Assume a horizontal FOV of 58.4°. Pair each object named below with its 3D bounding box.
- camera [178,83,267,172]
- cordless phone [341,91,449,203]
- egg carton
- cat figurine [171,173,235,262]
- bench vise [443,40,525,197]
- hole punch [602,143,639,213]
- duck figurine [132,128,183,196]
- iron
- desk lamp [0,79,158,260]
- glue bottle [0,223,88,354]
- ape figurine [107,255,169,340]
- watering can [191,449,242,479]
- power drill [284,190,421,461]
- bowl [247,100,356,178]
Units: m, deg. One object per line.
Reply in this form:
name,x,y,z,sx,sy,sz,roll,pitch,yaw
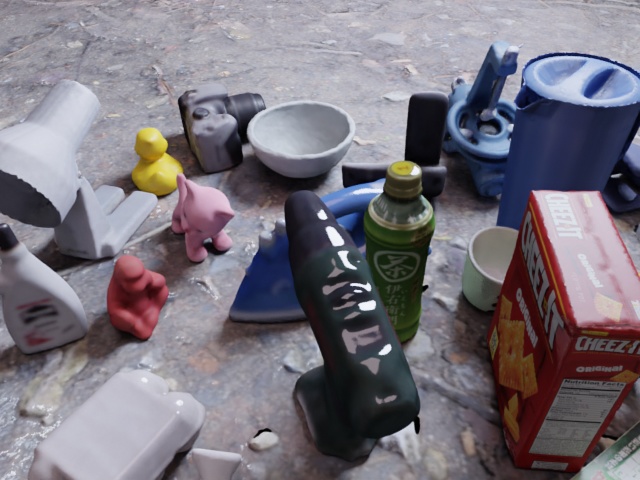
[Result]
camera,-0.152,-0.198,0.934,0.137,0.101,0.142,-17,45,-17
cordless phone,0.103,-0.124,0.784,0.147,0.185,0.094,0,42,2
egg carton,-0.185,0.192,0.528,0.107,0.069,0.150,22,47,24
cat figurine,-0.157,-0.040,0.747,0.067,0.118,0.127,-23,47,-22
bench vise,0.228,-0.200,0.839,0.122,0.220,0.206,-19,45,-18
hole punch,0.453,-0.104,0.825,0.101,0.091,0.108,-9,43,-8
duck figurine,-0.252,-0.125,0.867,0.077,0.086,0.104,-14,44,-14
iron,0.006,0.002,0.679,0.259,0.141,0.118,-21,46,-20
desk lamp,-0.319,-0.076,0.718,0.117,0.214,0.203,11,44,13
glue bottle,-0.309,0.050,0.610,0.078,0.173,0.037,-20,45,-19
ape figurine,-0.215,0.057,0.660,0.078,0.092,0.076,-32,50,-29
watering can,-0.091,0.231,0.391,0.101,0.194,0.172,-11,43,-11
power drill,0.016,0.095,0.527,0.076,0.209,0.229,-15,44,-14
bowl,-0.028,-0.146,0.894,0.167,0.075,0.167,-1,42,1
